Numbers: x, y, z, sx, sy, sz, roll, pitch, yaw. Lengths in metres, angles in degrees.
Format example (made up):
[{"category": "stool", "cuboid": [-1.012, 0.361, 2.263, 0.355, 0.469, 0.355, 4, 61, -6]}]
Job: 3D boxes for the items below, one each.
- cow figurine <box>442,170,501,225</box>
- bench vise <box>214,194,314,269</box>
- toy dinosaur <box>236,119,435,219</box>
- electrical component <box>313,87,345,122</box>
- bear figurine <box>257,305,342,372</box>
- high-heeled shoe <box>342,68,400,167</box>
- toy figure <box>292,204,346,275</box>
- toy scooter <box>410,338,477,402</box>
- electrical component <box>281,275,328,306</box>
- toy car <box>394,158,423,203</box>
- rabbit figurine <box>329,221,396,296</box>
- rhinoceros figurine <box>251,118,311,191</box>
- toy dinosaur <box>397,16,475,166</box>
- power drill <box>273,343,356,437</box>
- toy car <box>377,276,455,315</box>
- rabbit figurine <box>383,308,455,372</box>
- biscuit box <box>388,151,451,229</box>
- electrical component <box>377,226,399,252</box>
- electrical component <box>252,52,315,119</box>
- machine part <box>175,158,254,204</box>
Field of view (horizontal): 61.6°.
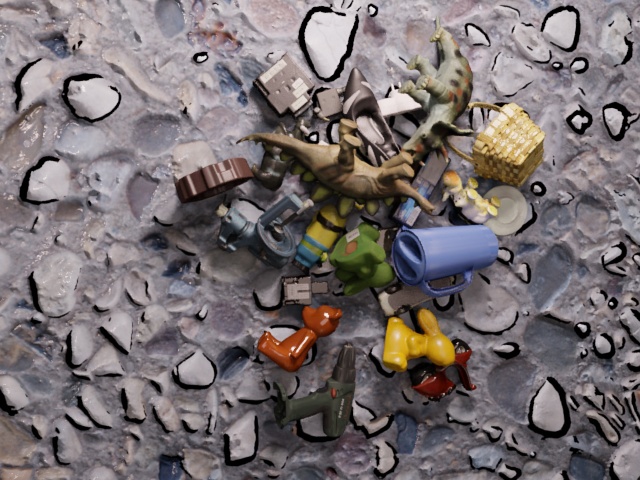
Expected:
[{"category": "cow figurine", "cuboid": [0.358, -0.102, 1.340, 0.167, 0.098, 0.068, 36, 50, -8]}, {"category": "bench vise", "cuboid": [-0.122, -0.040, 1.256, 0.240, 0.129, 0.223, -35, 106, 29]}, {"category": "toy dinosaur", "cuboid": [0.043, -0.161, 1.212, 0.471, 0.105, 0.198, 28, 124, -2]}, {"category": "electrical component", "cuboid": [0.030, -0.330, 1.312, 0.102, 0.045, 0.078, -14, 96, -5]}, {"category": "bear figurine", "cuboid": [-0.045, 0.218, 1.301, 0.132, 0.120, 0.196, 38, 87, -3]}, {"category": "high-heeled shoe", "cuboid": [0.128, -0.273, 1.252, 0.086, 0.145, 0.248, -26, 118, -19]}, {"category": "toy figure", "cuboid": [0.001, -0.002, 1.306, 0.082, 0.089, 0.180, 35, 87, -15]}, {"category": "toy scooter", "cuboid": [0.326, 0.351, 1.368, 0.184, 0.075, 0.135, -34, 97, -8]}, {"category": "electrical component", "cuboid": [-0.037, 0.125, 1.331, 0.119, 0.048, 0.074, 1, 94, -4]}, {"category": "toy car", "cuboid": [0.217, -0.182, 1.306, 0.053, 0.089, 0.202, 28, 81, -2]}, {"category": "rabbit figurine", "cuboid": [0.112, 0.070, 1.303, 0.159, 0.121, 0.170, -38, 126, 12]}, {"category": "rhinoceros figurine", "cuboid": [-0.091, -0.211, 1.293, 0.112, 0.073, 0.190, 29, 91, -5]}, {"category": "toy dinosaur", "cuboid": [0.298, -0.358, 1.261, 0.192, 0.131, 0.405, 37, 61, -22]}, {"category": "power drill", "cuboid": [-0.010, 0.374, 1.321, 0.207, 0.086, 0.231, -3, 99, -27]}, {"category": "toy car", "cuboid": [0.245, 0.127, 1.355, 0.202, 0.056, 0.073, -23, 89, -5]}, {"category": "rabbit figurine", "cuboid": [0.249, 0.257, 1.329, 0.173, 0.121, 0.162, 8, 64, 18]}, {"category": "biscuit box", "cuboid": [0.245, -0.126, 1.336, 0.059, 0.063, 0.202, 31, 90, -7]}, {"category": "electrical component", "cuboid": [0.159, 0.000, 1.355, 0.094, 0.021, 0.063, -16, 94, -4]}, {"category": "electrical component", "cuboid": [-0.080, -0.361, 1.294, 0.115, 0.058, 0.134, -39, 96, 0]}, {"category": "machine part", "cuboid": [-0.242, -0.138, 1.231, 0.179, 0.179, 0.056, -21, 94, -4]}]
